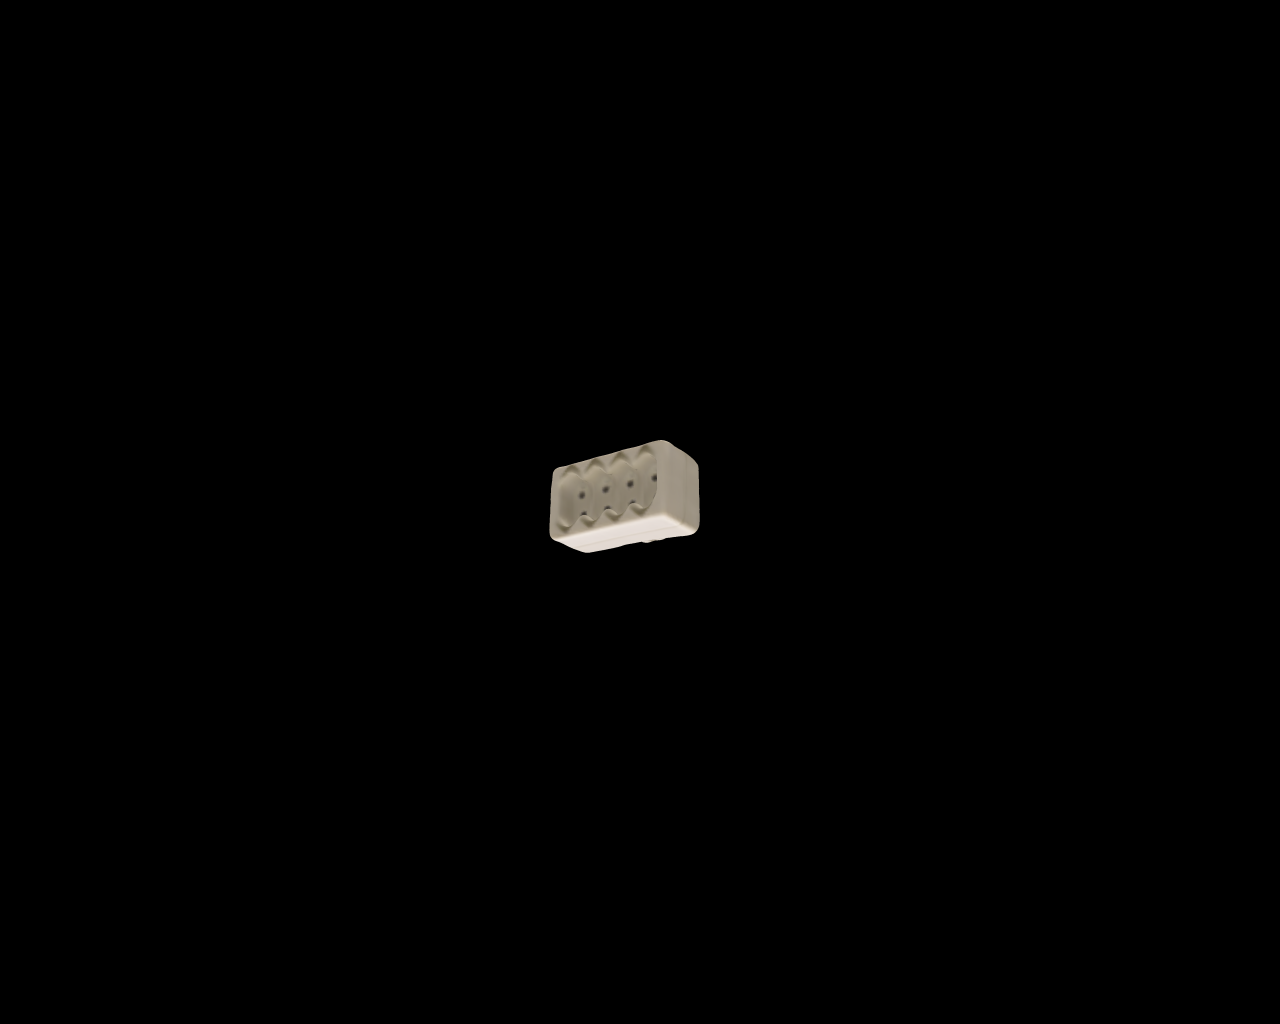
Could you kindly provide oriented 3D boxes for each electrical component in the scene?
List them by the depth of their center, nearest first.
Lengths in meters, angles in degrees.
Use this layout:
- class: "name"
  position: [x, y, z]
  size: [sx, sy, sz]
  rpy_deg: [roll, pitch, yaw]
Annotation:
- class: "electrical component"
  position: [0.001, -0.003, 0.650]
  size: [0.083, 0.047, 0.075]
  rpy_deg: [-12, -23, 31]
